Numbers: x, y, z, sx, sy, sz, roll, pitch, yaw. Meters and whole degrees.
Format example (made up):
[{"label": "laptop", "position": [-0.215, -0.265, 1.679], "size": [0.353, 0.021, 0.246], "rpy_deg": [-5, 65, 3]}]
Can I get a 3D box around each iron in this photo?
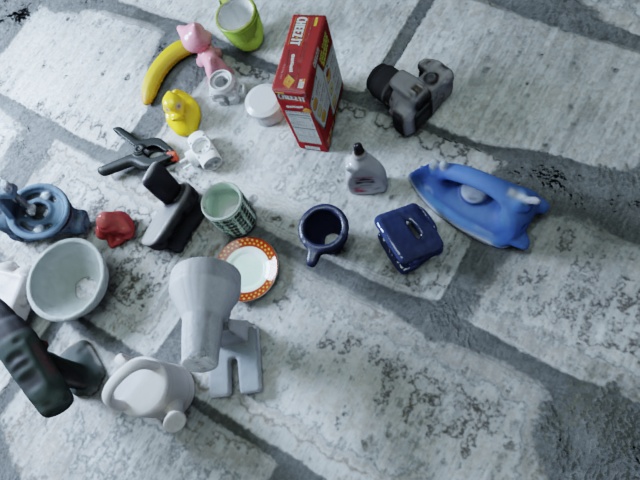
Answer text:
[{"label": "iron", "position": [0.264, -0.088, 1.000], "size": [0.257, 0.142, 0.119], "rpy_deg": [27, 78, 19]}]

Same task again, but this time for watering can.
[{"label": "watering can", "position": [-0.289, 0.252, 0.968], "size": [0.172, 0.194, 0.101], "rpy_deg": [15, 75, 17]}]

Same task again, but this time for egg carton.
[{"label": "egg carton", "position": [-0.623, 0.119, 1.151], "size": [0.107, 0.069, 0.150], "rpy_deg": [9, 73, 15]}]

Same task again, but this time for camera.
[{"label": "camera", "position": [0.168, -0.303, 1.117], "size": [0.136, 0.101, 0.143], "rpy_deg": [42, 84, 21]}]

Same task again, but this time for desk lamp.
[{"label": "desk lamp", "position": [-0.174, 0.152, 0.968], "size": [0.118, 0.214, 0.203], "rpy_deg": [-11, 69, 8]}]

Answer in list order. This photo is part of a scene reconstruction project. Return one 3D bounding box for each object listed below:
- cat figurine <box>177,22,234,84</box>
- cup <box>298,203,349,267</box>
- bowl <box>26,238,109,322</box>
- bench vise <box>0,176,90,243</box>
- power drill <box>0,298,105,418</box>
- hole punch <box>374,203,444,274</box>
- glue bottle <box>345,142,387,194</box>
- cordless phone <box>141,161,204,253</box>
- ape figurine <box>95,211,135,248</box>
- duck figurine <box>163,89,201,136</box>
[{"label": "cat figurine", "position": [-0.252, -0.414, 1.234], "size": [0.067, 0.118, 0.127], "rpy_deg": [-33, 68, -1]}, {"label": "cup", "position": [0.010, 0.004, 1.046], "size": [0.091, 0.095, 0.118], "rpy_deg": [15, 75, 17]}, {"label": "bowl", "position": [-0.483, 0.085, 1.131], "size": [0.167, 0.075, 0.167], "rpy_deg": [-4, 70, 11]}, {"label": "bench vise", "position": [-0.597, -0.051, 1.124], "size": [0.207, 0.220, 0.121], "rpy_deg": [-19, 68, 5]}, {"label": "power drill", "position": [-0.483, 0.211, 1.015], "size": [0.075, 0.209, 0.229], "rpy_deg": [-39, 68, -3]}, {"label": "hole punch", "position": [0.159, -0.011, 1.022], "size": [0.101, 0.091, 0.108], "rpy_deg": [-31, 68, 0]}, {"label": "glue bottle", "position": [0.077, -0.132, 1.037], "size": [0.078, 0.173, 0.037], "rpy_deg": [-7, 70, 10]}, {"label": "cordless phone", "position": [-0.307, -0.064, 1.087], "size": [0.094, 0.185, 0.148], "rpy_deg": [22, 77, 18]}, {"label": "ape figurine", "position": [-0.416, -0.029, 1.148], "size": [0.077, 0.092, 0.076], "rpy_deg": [14, 74, 16]}, {"label": "duck figurine", "position": [-0.303, -0.283, 1.216], "size": [0.077, 0.086, 0.104], "rpy_deg": [-16, 68, 6]}]
